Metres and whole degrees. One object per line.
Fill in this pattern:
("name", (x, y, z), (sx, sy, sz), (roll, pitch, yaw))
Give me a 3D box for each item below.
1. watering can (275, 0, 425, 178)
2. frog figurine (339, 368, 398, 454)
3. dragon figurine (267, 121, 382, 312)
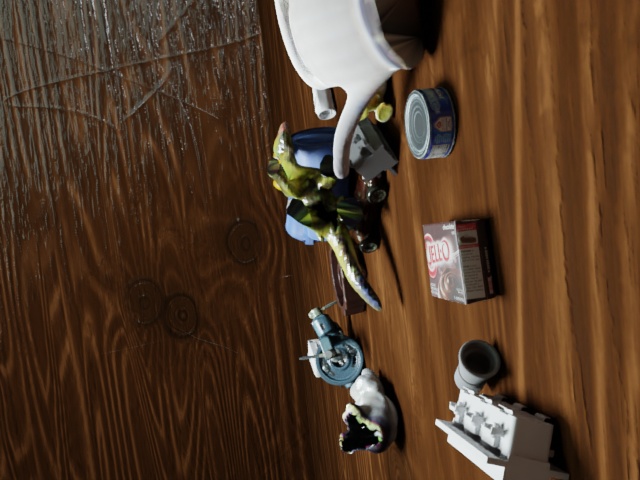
("watering can", (0.044, -0.248, 0.692), (0.224, 0.105, 0.343), (4, 120, 48))
("frog figurine", (0.110, 0.342, 1.044), (0.162, 0.122, 0.136), (-39, -60, -58))
("dragon figurine", (0.003, -0.050, 1.002), (0.241, 0.122, 0.412), (90, 155, -85))
